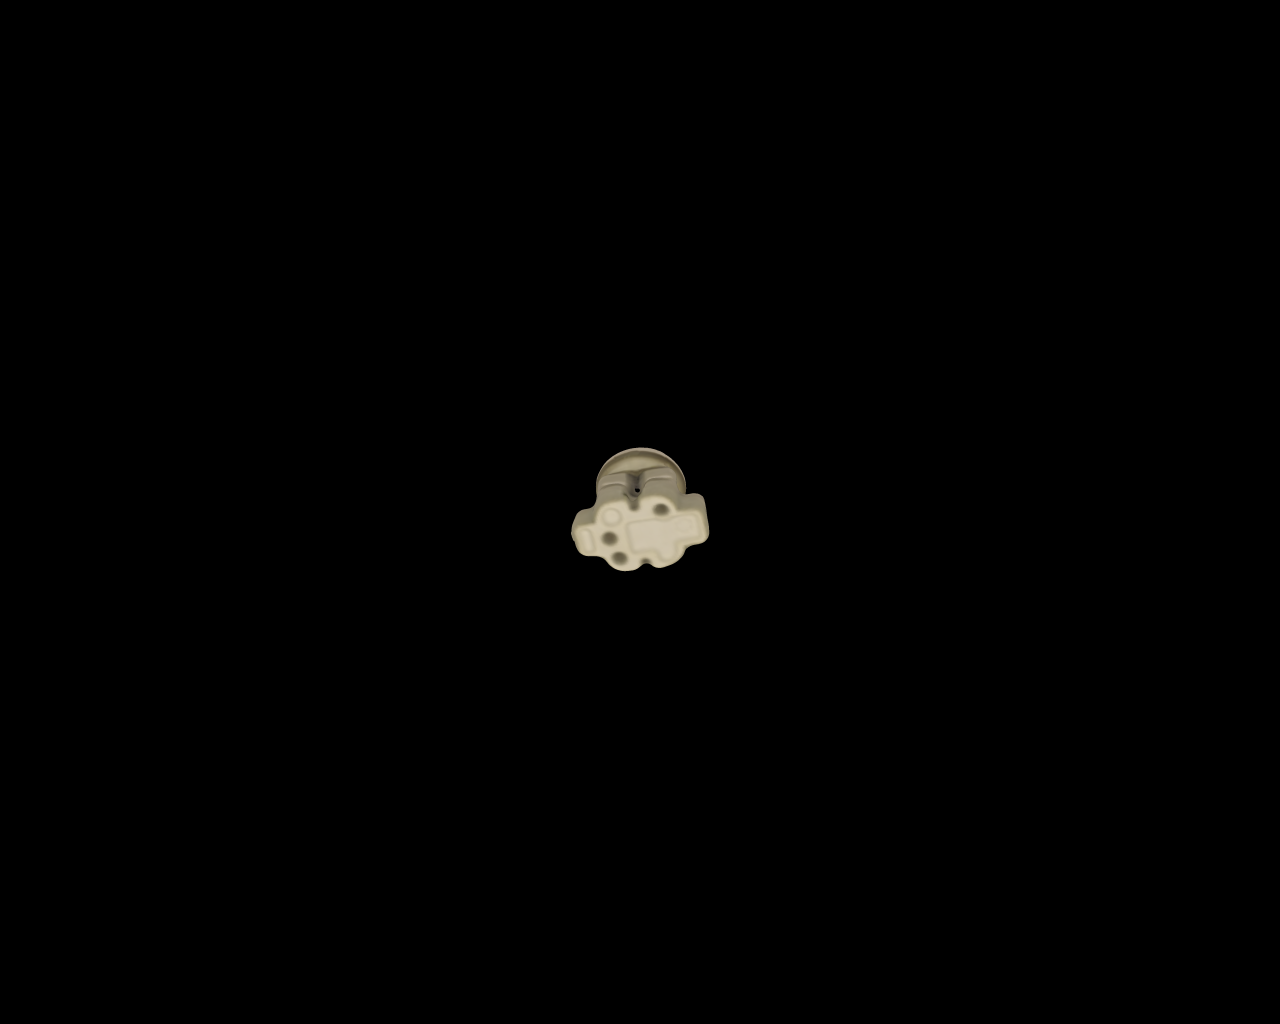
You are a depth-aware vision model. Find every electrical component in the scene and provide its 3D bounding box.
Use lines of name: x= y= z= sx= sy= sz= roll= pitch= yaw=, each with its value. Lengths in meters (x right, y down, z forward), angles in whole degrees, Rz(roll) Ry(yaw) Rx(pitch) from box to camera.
electrical component: x=0.001 y=-0.003 z=0.650 sx=0.078 sy=0.057 sz=0.057 roll=-8 pitch=34 yaw=5
